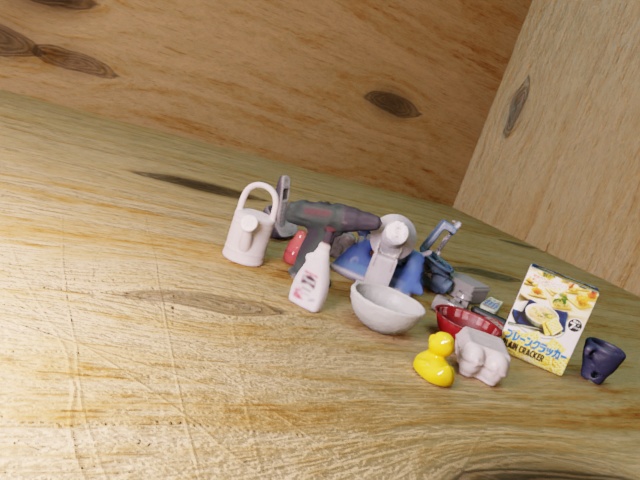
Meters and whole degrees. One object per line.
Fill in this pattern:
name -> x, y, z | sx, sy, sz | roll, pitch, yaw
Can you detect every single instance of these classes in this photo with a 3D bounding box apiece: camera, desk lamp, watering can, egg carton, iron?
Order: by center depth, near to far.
egg carton -> 0.330, 0.236, 1.175 | 0.107, 0.069, 0.150 | 19, 13, 3
watering can -> -0.156, -0.041, 1.358 | 0.101, 0.194, 0.172 | 13, 14, -22
desk lamp -> 0.165, 0.044, 1.412 | 0.118, 0.213, 0.203 | 20, 13, 4
iron -> 0.167, 0.055, 1.531 | 0.258, 0.141, 0.119 | 20, 13, 5
camera -> 0.025, -0.017, 1.719 | 0.143, 0.101, 0.136 | 15, 14, -17

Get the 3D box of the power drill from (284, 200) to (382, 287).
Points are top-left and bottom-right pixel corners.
power drill -> 0.013, 0.005, 1.373 | 0.229, 0.208, 0.076 | 21, 13, 9

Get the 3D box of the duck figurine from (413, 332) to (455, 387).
duck figurine -> 0.224, 0.216, 1.071 | 0.078, 0.086, 0.104 | 15, 13, -13

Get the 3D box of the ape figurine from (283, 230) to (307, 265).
ape figurine -> -0.054, 0.019, 1.482 | 0.076, 0.092, 0.077 | 7, 17, -40

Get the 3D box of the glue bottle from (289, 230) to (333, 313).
glue bottle -> -0.007, 0.060, 1.197 | 0.078, 0.173, 0.037 | 24, 14, 22

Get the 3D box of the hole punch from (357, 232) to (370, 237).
hole punch -> 0.149, -0.002, 1.850 | 0.101, 0.091, 0.109 | 20, 13, 7

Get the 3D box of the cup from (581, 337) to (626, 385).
cup -> 0.646, 0.288, 1.343 | 0.118, 0.095, 0.091 | 10, 16, -34

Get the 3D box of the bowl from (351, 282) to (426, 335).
bowl -> 0.136, 0.155, 1.225 | 0.167, 0.075, 0.167 | 18, 13, -4

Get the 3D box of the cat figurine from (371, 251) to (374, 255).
cat figurine -> 0.158, 0.024, 1.697 | 0.067, 0.118, 0.128 | 19, 13, 3

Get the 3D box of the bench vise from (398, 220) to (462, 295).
bench vise -> 0.309, 0.031, 1.654 | 0.207, 0.220, 0.121 | 17, 13, -7

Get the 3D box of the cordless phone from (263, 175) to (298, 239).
cordless phone -> -0.104, -0.100, 1.694 | 0.094, 0.185, 0.148 | 22, 13, 15
